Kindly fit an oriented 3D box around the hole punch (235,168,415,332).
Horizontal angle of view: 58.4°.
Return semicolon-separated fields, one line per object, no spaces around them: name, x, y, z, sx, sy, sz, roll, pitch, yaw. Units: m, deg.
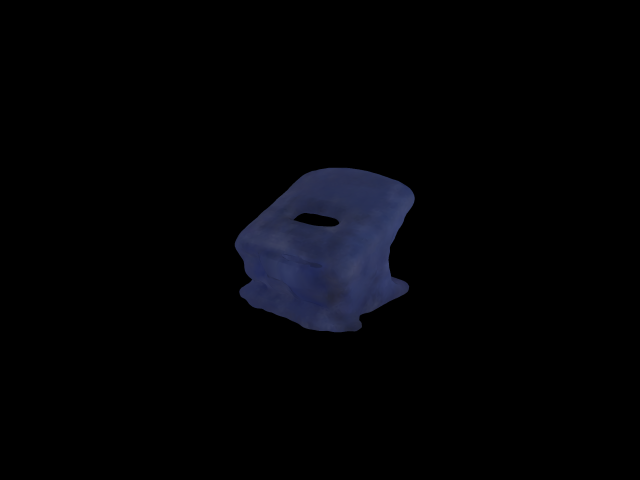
hole punch;0.004;0.001;0.400;0.108;0.091;0.101;14;22;38
